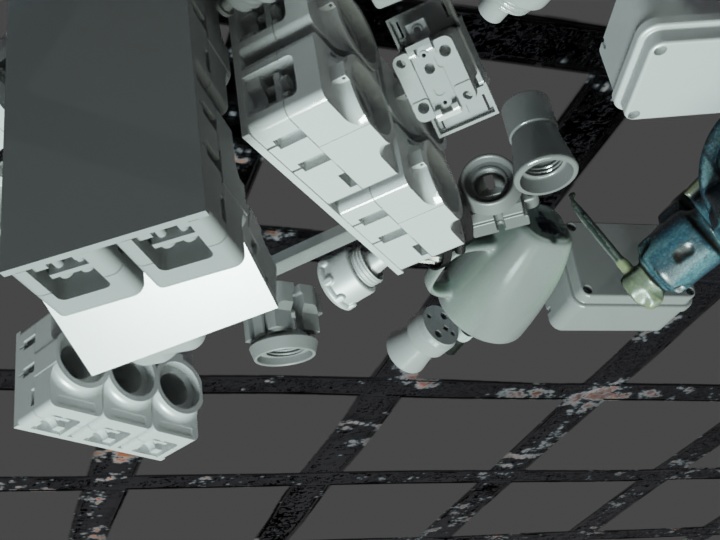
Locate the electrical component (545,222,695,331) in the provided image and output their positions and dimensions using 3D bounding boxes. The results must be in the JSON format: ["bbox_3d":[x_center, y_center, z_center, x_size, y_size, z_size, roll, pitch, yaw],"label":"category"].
[{"bbox_3d":[0.214,0.005,0.902,0.113,0.078,0.057,1,150,-17],"label":"electrical component"}]

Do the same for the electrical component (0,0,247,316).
[{"bbox_3d":[-0.125,-0.077,0.570,0.105,0.186,0.060,-16,148,10],"label":"electrical component"}]

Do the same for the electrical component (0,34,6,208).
[{"bbox_3d":[-0.254,-0.046,0.659,0.186,0.060,0.105,-28,109,27],"label":"electrical component"}]

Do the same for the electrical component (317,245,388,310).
[{"bbox_3d":[0.000,0.000,0.869,0.062,0.048,0.048,-31,143,20],"label":"electrical component"}]

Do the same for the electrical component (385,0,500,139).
[{"bbox_3d":[0.049,-0.121,0.652,0.042,0.063,0.081,-22,105,20],"label":"electrical component"}]

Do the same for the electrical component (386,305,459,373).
[{"bbox_3d":[0.058,0.063,0.986,0.045,0.045,0.055,14,141,-33],"label":"electrical component"}]

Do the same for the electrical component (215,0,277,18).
[{"bbox_3d":[-0.051,-0.166,0.587,0.040,0.040,0.078,21,137,-40],"label":"electrical component"}]

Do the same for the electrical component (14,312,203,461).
[{"bbox_3d":[-0.214,0.100,0.927,0.062,0.089,0.150,-32,142,32],"label":"electrical component"}]

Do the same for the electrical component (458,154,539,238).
[{"bbox_3d":[0.099,-0.056,0.803,0.066,0.048,0.055,-14,156,8],"label":"electrical component"}]

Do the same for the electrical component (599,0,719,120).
[{"bbox_3d":[0.219,-0.143,0.682,0.113,0.057,0.078,-5,149,-7],"label":"electrical component"}]

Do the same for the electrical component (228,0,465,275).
[{"bbox_3d":[0.000,-0.089,0.664,0.060,0.105,0.186,-23,147,20],"label":"electrical component"}]

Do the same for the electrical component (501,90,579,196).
[{"bbox_3d":[0.120,-0.089,0.733,0.044,0.065,0.044,-7,149,-5],"label":"electrical component"}]

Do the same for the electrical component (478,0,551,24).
[{"bbox_3d":[0.092,-0.167,0.621,0.048,0.048,0.062,8,152,-26],"label":"electrical component"}]

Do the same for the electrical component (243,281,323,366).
[{"bbox_3d":[-0.066,0.046,0.902,0.078,0.057,0.058,10,153,-40],"label":"electrical component"}]

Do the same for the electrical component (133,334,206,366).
[{"bbox_3d":[-0.176,0.040,0.875,0.095,0.053,0.059,-10,149,1],"label":"electrical component"}]

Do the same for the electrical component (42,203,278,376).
[{"bbox_3d":[-0.146,0.003,0.785,0.150,0.061,0.089,-20,120,8],"label":"electrical component"}]

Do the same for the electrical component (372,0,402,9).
[{"bbox_3d":[0.030,-0.191,0.562,0.083,0.047,0.075,-19,148,15],"label":"electrical component"}]
